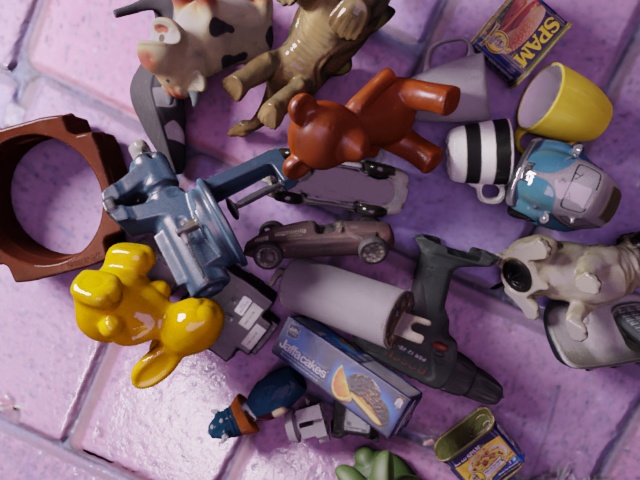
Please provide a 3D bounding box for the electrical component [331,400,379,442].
[{"bbox_3d":[0.056,0.226,0.776,0.075,0.048,0.119,3,97,1],"label":"electrical component"}]

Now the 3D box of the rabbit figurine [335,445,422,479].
[{"bbox_3d":[0.095,0.363,0.733,0.121,0.170,0.159,-23,98,4],"label":"rabbit figurine"}]

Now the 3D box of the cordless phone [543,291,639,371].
[{"bbox_3d":[0.385,0.136,0.685,0.147,0.184,0.088,-9,102,3],"label":"cordless phone"}]

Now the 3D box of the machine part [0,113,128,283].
[{"bbox_3d":[-0.362,-0.056,0.730,0.202,0.087,0.200,-15,98,2],"label":"machine part"}]

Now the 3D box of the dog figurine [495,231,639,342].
[{"bbox_3d":[0.358,0.028,0.730,0.190,0.173,0.121,-24,138,-29],"label":"dog figurine"}]

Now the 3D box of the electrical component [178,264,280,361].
[{"bbox_3d":[-0.126,0.100,0.759,0.134,0.058,0.115,39,99,-4],"label":"electrical component"}]

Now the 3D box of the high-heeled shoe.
[{"bbox_3d":[-0.180,-0.224,0.725,0.145,0.086,0.248,-27,121,-28],"label":"high-heeled shoe"}]

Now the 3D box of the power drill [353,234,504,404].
[{"bbox_3d":[0.175,0.105,0.746,0.232,0.086,0.207,18,106,2],"label":"power drill"}]

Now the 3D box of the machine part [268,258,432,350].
[{"bbox_3d":[0.032,0.078,0.703,0.244,0.079,0.079,17,100,34],"label":"machine part"}]

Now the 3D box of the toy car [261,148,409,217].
[{"bbox_3d":[0.019,-0.078,0.730,0.202,0.056,0.073,9,102,2],"label":"toy car"}]

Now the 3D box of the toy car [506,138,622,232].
[{"bbox_3d":[0.320,-0.055,0.679,0.161,0.103,0.109,21,98,-35],"label":"toy car"}]

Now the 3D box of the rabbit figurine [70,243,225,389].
[{"bbox_3d":[-0.206,0.103,0.667,0.173,0.122,0.162,12,110,2],"label":"rabbit figurine"}]

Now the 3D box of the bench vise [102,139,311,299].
[{"bbox_3d":[-0.131,-0.054,0.669,0.241,0.128,0.224,-28,64,-10],"label":"bench vise"}]

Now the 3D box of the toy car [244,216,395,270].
[{"bbox_3d":[-0.001,-0.002,0.721,0.202,0.089,0.053,-2,117,3],"label":"toy car"}]

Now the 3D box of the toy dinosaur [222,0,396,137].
[{"bbox_3d":[0.027,-0.271,0.611,0.105,0.198,0.471,46,129,-5],"label":"toy dinosaur"}]

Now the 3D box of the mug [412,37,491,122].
[{"bbox_3d":[0.161,-0.200,0.694,0.107,0.081,0.109,-8,103,19],"label":"mug"}]

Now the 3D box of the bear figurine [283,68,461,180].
[{"bbox_3d":[0.056,-0.127,0.626,0.132,0.196,0.120,30,129,26],"label":"bear figurine"}]

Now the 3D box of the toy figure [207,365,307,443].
[{"bbox_3d":[-0.091,0.241,0.775,0.154,0.064,0.057,-35,109,5],"label":"toy figure"}]

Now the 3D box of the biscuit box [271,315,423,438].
[{"bbox_3d":[0.032,0.175,0.720,0.203,0.059,0.062,30,97,27],"label":"biscuit box"}]

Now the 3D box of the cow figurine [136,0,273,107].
[{"bbox_3d":[-0.137,-0.238,0.656,0.086,0.195,0.127,12,120,37],"label":"cow figurine"}]
